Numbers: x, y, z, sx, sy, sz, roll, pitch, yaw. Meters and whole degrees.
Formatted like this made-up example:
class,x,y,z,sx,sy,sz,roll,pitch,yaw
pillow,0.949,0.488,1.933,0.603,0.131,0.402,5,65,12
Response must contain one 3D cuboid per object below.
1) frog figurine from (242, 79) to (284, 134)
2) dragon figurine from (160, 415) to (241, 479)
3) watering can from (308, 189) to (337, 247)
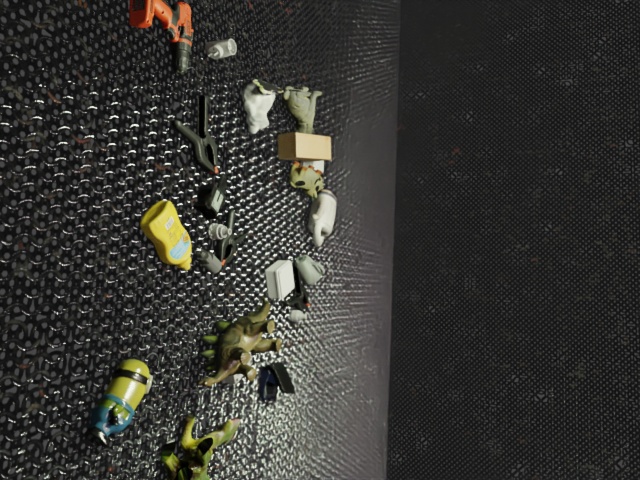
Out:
class,x,y,z,sx,sy,sz,roll,pitch,yaw
frog figurine,-0.204,-0.427,1.655,0.156,0.122,0.140,-60,-178,28
dragon figurine,-0.332,0.616,1.313,0.419,0.122,0.237,-55,149,-42
watering can,0.006,-0.105,2.082,0.342,0.104,0.228,85,15,-68
